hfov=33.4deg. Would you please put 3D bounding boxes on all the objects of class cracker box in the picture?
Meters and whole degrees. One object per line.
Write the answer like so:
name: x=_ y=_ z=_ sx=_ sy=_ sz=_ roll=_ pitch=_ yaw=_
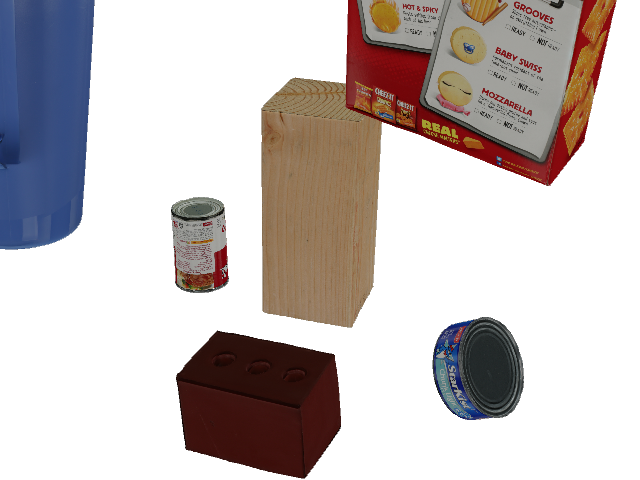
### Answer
cracker box: x=0.103 y=-0.160 z=0.690 sx=0.164 sy=0.214 sz=0.072 roll=25 pitch=48 yaw=23

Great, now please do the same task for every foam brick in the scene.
foam brick: x=-0.034 y=0.092 z=0.602 sx=0.078 sy=0.051 sz=0.052 roll=9 pitch=29 yaw=21

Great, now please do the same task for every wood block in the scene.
wood block: x=0.001 y=-0.035 z=0.987 sx=0.091 sy=0.206 sz=0.090 roll=9 pitch=29 yaw=15

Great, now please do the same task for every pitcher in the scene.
pitcher: x=-0.240 y=-0.116 z=0.818 sx=0.145 sy=0.243 sz=0.148 roll=25 pitch=32 yaw=35

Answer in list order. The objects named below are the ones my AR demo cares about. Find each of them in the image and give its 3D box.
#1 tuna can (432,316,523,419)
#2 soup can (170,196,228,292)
tuna can: x=0.135 y=0.110 z=0.913 sx=0.085 sy=0.086 sz=0.034 roll=0 pitch=-12 yaw=-44
soup can: x=-0.150 y=0.005 z=1.328 sx=0.068 sy=0.102 sz=0.068 roll=-1 pitch=25 yaw=0
